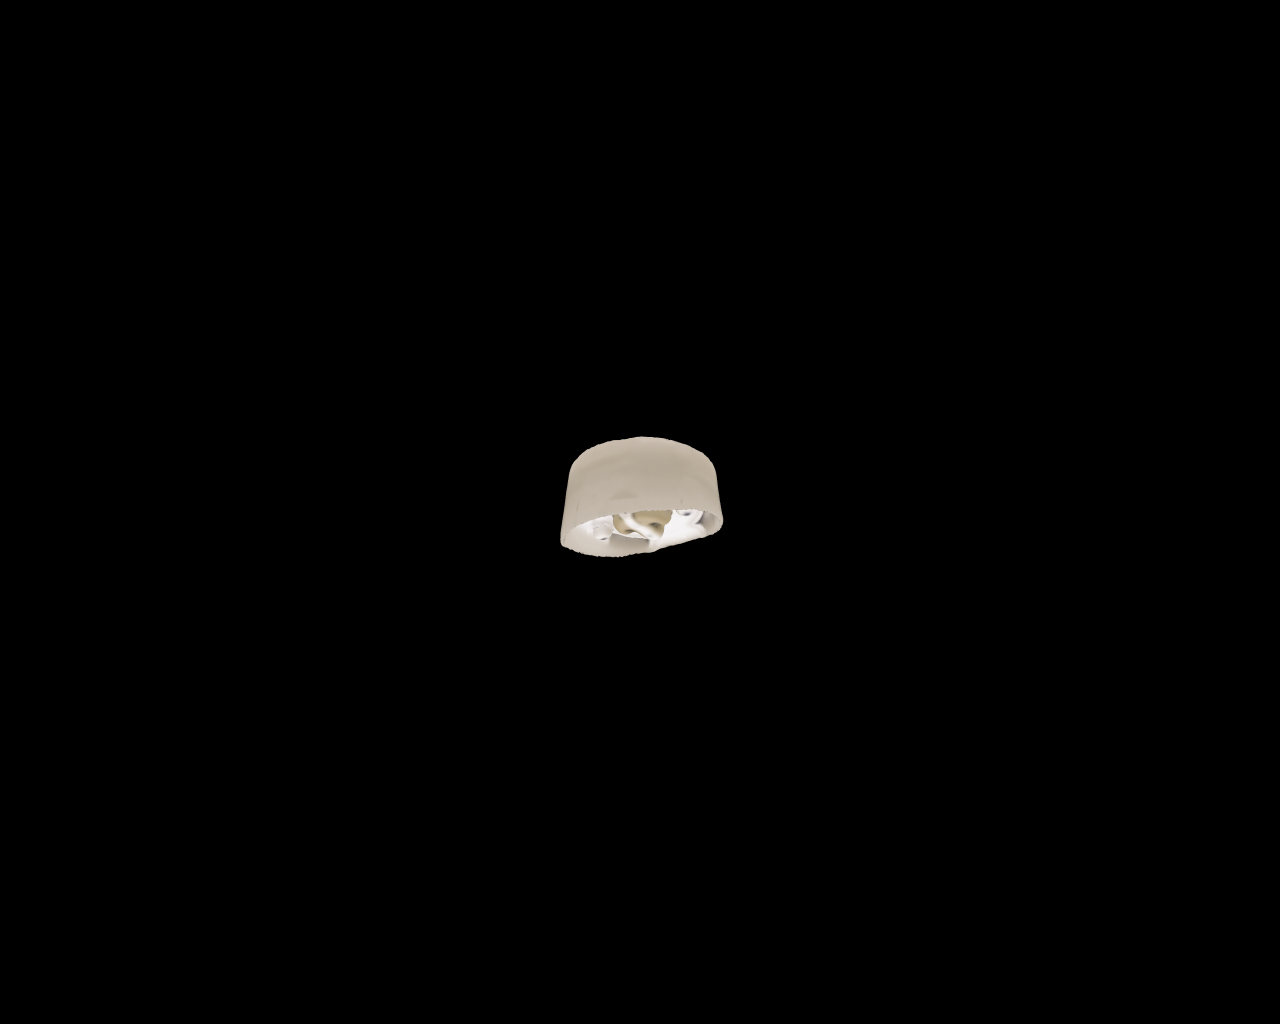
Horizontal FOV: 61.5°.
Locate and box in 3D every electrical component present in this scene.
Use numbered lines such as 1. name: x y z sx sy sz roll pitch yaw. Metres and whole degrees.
1. electrical component: 0.001 -0.003 0.650 0.099 0.064 0.099 0 -28 0
